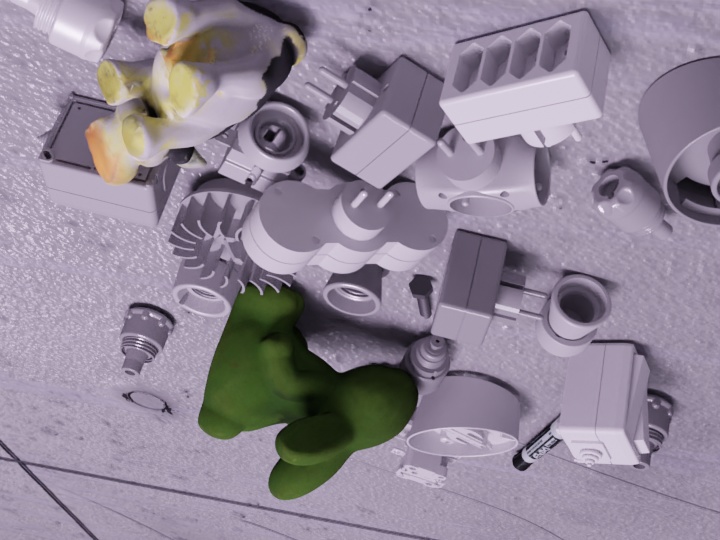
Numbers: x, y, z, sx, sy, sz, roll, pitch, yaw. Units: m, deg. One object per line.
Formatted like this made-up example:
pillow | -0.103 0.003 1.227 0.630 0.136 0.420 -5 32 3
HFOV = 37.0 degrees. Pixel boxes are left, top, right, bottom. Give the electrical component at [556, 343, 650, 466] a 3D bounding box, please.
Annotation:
electrical component | 0.198 0.113 0.860 0.061 0.096 0.061 -2 145 27

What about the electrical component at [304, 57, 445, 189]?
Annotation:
electrical component | 0.003 -0.098 0.652 0.077 0.047 0.066 29 147 -18

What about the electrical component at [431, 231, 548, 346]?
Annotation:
electrical component | 0.097 0.018 0.780 0.077 0.065 0.047 14 149 3

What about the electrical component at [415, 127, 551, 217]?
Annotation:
electrical component | 0.071 -0.065 0.666 0.077 0.044 0.079 0 165 24

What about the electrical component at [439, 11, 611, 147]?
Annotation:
electrical component | 0.102 -0.096 0.611 0.083 0.047 0.075 -8 143 34

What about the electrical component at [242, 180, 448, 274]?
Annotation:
electrical component | -0.002 -0.035 0.714 0.138 0.052 0.074 -1 158 -26

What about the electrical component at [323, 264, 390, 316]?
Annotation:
electrical component | 0.000 0.000 0.806 0.045 0.055 0.045 11 149 7

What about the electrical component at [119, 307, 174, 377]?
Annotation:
electrical component | -0.205 0.069 1.007 0.048 0.062 0.048 11 150 7

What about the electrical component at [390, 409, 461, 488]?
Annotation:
electrical component | 0.066 0.177 1.059 0.081 0.063 0.042 19 151 -6

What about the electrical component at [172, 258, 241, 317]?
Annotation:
electrical component | -0.123 0.007 0.881 0.055 0.047 0.055 11 149 7

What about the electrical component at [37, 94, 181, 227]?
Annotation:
electrical component | -0.180 -0.076 0.757 0.096 0.061 0.061 14 149 3

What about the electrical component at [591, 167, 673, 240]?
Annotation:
electrical component | 0.177 -0.038 0.684 0.061 0.035 0.035 33 146 -31

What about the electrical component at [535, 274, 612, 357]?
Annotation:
electrical component | 0.158 0.035 0.803 0.045 0.045 0.055 15 150 1

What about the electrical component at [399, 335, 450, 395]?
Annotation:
electrical component | 0.058 0.077 0.921 0.040 0.040 0.078 16 150 -1

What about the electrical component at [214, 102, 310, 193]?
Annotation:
electrical component | -0.062 -0.081 0.712 0.066 0.048 0.055 23 156 -13

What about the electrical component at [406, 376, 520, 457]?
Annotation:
electrical component | 0.097 0.140 0.984 0.099 0.064 0.099 12 149 7

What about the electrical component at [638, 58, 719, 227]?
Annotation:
electrical component | 0.212 -0.072 0.607 0.099 0.064 0.099 1 143 0

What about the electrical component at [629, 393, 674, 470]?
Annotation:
electrical component | 0.241 0.139 0.918 0.048 0.062 0.048 11 149 7

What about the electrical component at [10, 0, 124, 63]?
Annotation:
electrical component | -0.177 -0.155 0.644 0.062 0.043 0.043 24 149 -12
